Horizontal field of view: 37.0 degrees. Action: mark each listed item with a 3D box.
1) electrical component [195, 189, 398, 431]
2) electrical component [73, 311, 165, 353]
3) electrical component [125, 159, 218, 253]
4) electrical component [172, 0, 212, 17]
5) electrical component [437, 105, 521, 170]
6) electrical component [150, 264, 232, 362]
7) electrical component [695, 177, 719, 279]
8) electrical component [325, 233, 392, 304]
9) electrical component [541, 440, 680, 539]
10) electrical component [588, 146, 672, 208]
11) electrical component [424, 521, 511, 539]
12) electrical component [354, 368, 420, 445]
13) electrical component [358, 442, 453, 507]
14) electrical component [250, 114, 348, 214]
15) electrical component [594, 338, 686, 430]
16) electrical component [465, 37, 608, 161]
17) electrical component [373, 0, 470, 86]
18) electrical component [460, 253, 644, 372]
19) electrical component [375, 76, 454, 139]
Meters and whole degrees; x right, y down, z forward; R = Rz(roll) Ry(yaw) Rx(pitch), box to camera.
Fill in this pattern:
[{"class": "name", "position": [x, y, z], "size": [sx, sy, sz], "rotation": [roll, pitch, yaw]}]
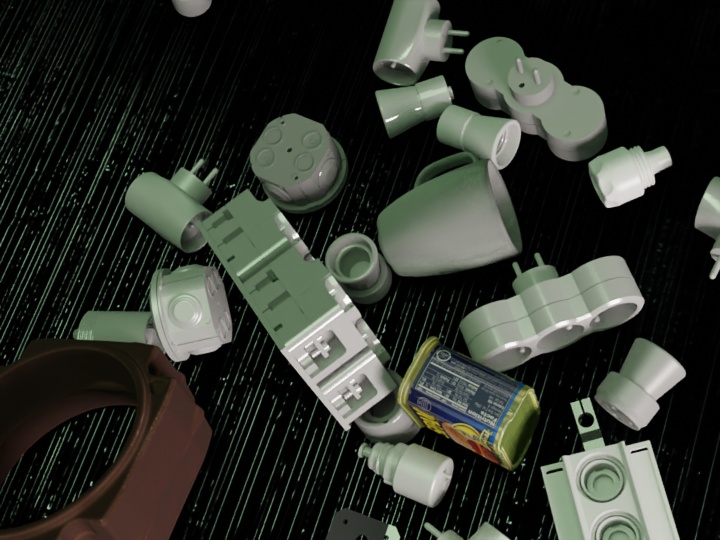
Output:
[{"class": "electrical component", "position": [-0.049, 0.023, 0.843], "size": [0.060, 0.105, 0.186], "rotation": [-37, 42, -3]}, {"class": "electrical component", "position": [-0.215, 0.058, 0.947], "size": [0.081, 0.043, 0.043], "rotation": [0, 68, 18]}, {"class": "electrical component", "position": [-0.162, -0.067, 0.985], "size": [0.077, 0.043, 0.079], "rotation": [34, 81, 27]}, {"class": "electrical component", "position": [-0.172, -0.284, 1.067], "size": [0.040, 0.078, 0.040], "rotation": [-1, 73, 3]}, {"class": "electrical component", "position": [0.099, -0.117, 0.925], "size": [0.065, 0.044, 0.044], "rotation": [25, 77, 30]}, {"class": "electrical component", "position": [-0.144, 0.035, 0.915], "size": [0.051, 0.080, 0.080], "rotation": [-13, 64, 6]}, {"class": "electrical component", "position": [0.293, -0.024, 0.819], "size": [0.077, 0.043, 0.079], "rotation": [23, 76, 25]}, {"class": "electrical component", "position": [0.000, 0.000, 0.897], "size": [0.045, 0.055, 0.045], "rotation": [-7, 66, 15]}, {"class": "electrical component", "position": [0.181, 0.190, 0.751], "size": [0.079, 0.063, 0.121], "rotation": [-16, 64, 11]}, {"class": "electrical component", "position": [0.219, -0.080, 0.868], "size": [0.062, 0.043, 0.043], "rotation": [-23, 62, 5]}, {"class": "electrical component", "position": [0.072, 0.217, 0.786], "size": [0.079, 0.043, 0.077], "rotation": [34, 81, 27]}, {"class": "electrical component", "position": [0.019, 0.107, 0.848], "size": [0.055, 0.047, 0.055], "rotation": [-7, 66, 15]}, {"class": "electrical component", "position": [0.035, 0.152, 0.828], "size": [0.078, 0.040, 0.040], "rotation": [19, 74, 24]}, {"class": "electrical component", "position": [-0.055, -0.095, 0.958], "size": [0.080, 0.051, 0.080], "rotation": [-7, 65, 15]}, {"class": "electrical component", "position": [0.207, 0.085, 0.799], "size": [0.045, 0.045, 0.055], "rotation": [36, 82, 27]}, {"class": "electrical component", "position": [0.146, -0.154, 0.906], "size": [0.052, 0.073, 0.138], "rotation": [-47, 62, -5]}, {"class": "electrical component", "position": [0.059, -0.209, 0.975], "size": [0.079, 0.044, 0.077], "rotation": [10, 71, 22]}, {"class": "electrical component", "position": [0.143, 0.021, 0.843], "size": [0.138, 0.052, 0.073], "rotation": [-23, 63, 7]}, {"class": "electrical component", "position": [0.051, -0.147, 0.953], "size": [0.065, 0.044, 0.044], "rotation": [-17, 63, 5]}]
